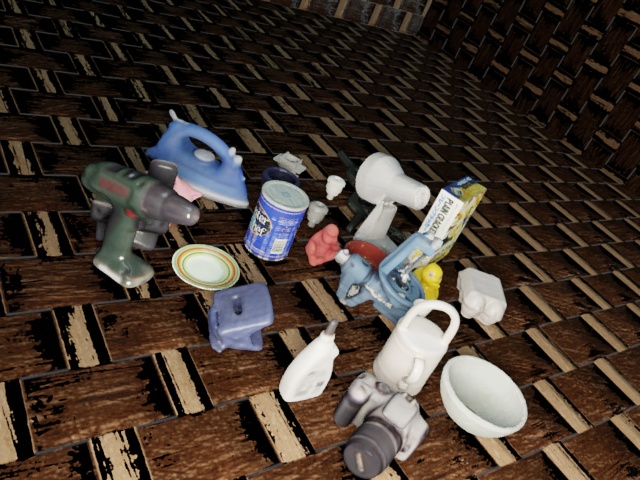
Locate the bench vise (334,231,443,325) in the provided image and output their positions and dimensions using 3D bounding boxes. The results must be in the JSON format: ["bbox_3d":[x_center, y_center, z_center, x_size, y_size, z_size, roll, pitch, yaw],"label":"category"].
[{"bbox_3d":[0.137,0.063,1.141,0.208,0.219,0.121,17,33,-12],"label":"bench vise"}]

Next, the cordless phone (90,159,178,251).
[{"bbox_3d":[-0.343,-0.082,1.066,0.148,0.185,0.094,9,35,-23],"label":"cordless phone"}]

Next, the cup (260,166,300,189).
[{"bbox_3d":[-0.098,-0.104,1.344,0.092,0.095,0.117,2,38,-31],"label":"cup"}]

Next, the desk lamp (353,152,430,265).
[{"bbox_3d":[0.164,-0.075,1.365,0.118,0.213,0.202,-8,44,-40],"label":"desk lamp"}]

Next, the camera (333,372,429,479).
[{"bbox_3d":[0.085,0.290,0.891,0.143,0.101,0.137,36,34,18],"label":"camera"}]

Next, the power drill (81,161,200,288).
[{"bbox_3d":[-0.315,-0.026,0.981,0.229,0.208,0.076,33,33,13],"label":"power drill"}]

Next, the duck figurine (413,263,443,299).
[{"bbox_3d":[0.246,0.089,1.302,0.078,0.086,0.104,16,33,-14],"label":"duck figurine"}]

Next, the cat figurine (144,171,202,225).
[{"bbox_3d":[-0.311,-0.094,1.167,0.127,0.117,0.067,30,32,8],"label":"cat figurine"}]

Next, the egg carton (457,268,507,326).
[{"bbox_3d":[0.376,0.130,1.344,0.107,0.069,0.150,20,32,-7],"label":"egg carton"}]

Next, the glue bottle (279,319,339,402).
[{"bbox_3d":[-0.005,0.188,0.910,0.078,0.173,0.037,-1,40,-34],"label":"glue bottle"}]

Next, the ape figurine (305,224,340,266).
[{"bbox_3d":[0.012,0.005,1.263,0.078,0.092,0.076,17,33,-11],"label":"ape figurine"}]

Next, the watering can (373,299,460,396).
[{"bbox_3d":[0.176,0.176,1.028,0.101,0.194,0.172,10,35,-22],"label":"watering can"}]

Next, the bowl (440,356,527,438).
[{"bbox_3d":[0.283,0.295,1.038,0.168,0.074,0.167,17,33,-11],"label":"bowl"}]

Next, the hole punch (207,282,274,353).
[{"bbox_3d":[-0.138,0.129,0.984,0.101,0.091,0.108,9,35,-24],"label":"hole punch"}]

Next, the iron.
[{"bbox_3d":[-0.260,-0.189,1.316,0.258,0.141,0.119,27,32,4],"label":"iron"}]
